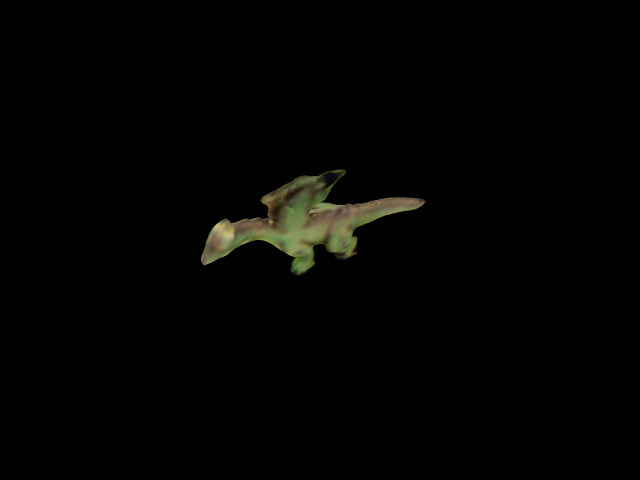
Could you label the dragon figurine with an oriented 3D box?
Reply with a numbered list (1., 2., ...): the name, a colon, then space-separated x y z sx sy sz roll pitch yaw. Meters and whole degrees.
1. dragon figurine: 0.003 -0.043 0.850 0.411 0.124 0.239 -21 -16 -7
